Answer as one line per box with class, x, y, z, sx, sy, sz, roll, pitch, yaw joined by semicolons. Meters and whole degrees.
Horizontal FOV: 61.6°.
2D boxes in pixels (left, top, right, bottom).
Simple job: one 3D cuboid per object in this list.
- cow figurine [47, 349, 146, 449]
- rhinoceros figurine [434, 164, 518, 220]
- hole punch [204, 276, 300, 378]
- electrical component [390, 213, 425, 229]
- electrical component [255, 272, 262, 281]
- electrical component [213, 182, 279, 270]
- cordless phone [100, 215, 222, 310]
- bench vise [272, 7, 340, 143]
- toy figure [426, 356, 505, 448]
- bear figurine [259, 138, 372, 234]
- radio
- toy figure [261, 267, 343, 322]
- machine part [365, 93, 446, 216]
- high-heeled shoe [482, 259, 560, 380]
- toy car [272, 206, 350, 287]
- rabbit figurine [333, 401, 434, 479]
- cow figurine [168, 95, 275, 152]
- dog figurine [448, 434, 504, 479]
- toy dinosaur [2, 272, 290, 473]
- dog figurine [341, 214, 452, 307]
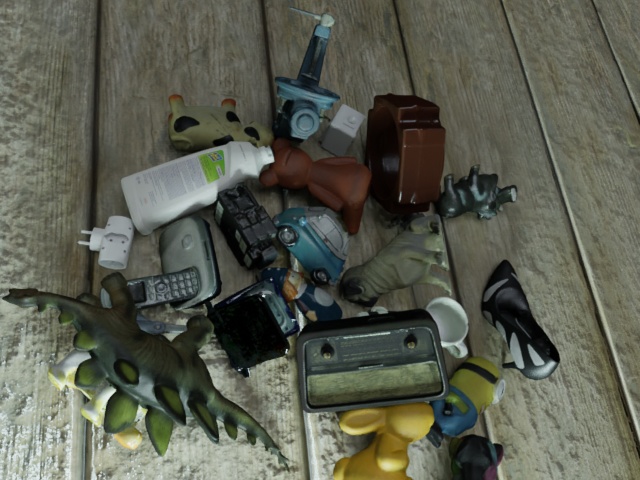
cow figurine;-0.302;0.218;0.777;0.167;0.068;0.098;44;57;0
rhinoceros figurine;0.326;-0.093;1.116;0.190;0.073;0.112;-11;71;-22
hole punch;-0.103;0.131;0.856;0.142;0.116;0.092;63;22;-13
electrical component;0.183;-0.019;1.056;0.102;0.045;0.078;54;34;6
electrical component;-0.100;0.103;0.918;0.063;0.021;0.094;-20;76;-25
electrical component;-0.123;-0.016;0.909;0.058;0.115;0.134;-29;81;-22
cordless phone;-0.258;0.046;0.859;0.184;0.088;0.146;-10;71;-17
bench vise;-0.022;-0.290;0.988;0.129;0.240;0.224;16;21;-4
toy figure;0.245;0.273;0.928;0.180;0.082;0.089;-29;81;-24
bear figurine;-0.006;-0.103;1.003;0.196;0.131;0.120;12;62;6
radio;0.079;0.188;0.848;0.230;0.073;0.131;-8;93;3
toy figure;-0.031;0.092;0.917;0.154;0.064;0.058;39;94;-14
machine part;0.154;-0.161;0.997;0.087;0.202;0.200;-3;113;-11
high-heeled shoe;0.377;0.135;0.995;0.086;0.145;0.249;10;67;-15
toy car;-0.002;-0.003;0.933;0.103;0.109;0.161;-41;87;11
rabbit figurine;0.107;0.320;0.842;0.163;0.121;0.173;29;80;20
cow figurine;-0.178;-0.192;0.985;0.195;0.085;0.127;1;61;-21
dog figurine;0.241;0.421;0.850;0.109;0.191;0.219;1;33;22
toy dinosaur;-0.212;0.193;0.752;0.471;0.105;0.199;36;24;-31
dog figurine;0.132;0.031;0.973;0.191;0.121;0.172;-9;31;17
